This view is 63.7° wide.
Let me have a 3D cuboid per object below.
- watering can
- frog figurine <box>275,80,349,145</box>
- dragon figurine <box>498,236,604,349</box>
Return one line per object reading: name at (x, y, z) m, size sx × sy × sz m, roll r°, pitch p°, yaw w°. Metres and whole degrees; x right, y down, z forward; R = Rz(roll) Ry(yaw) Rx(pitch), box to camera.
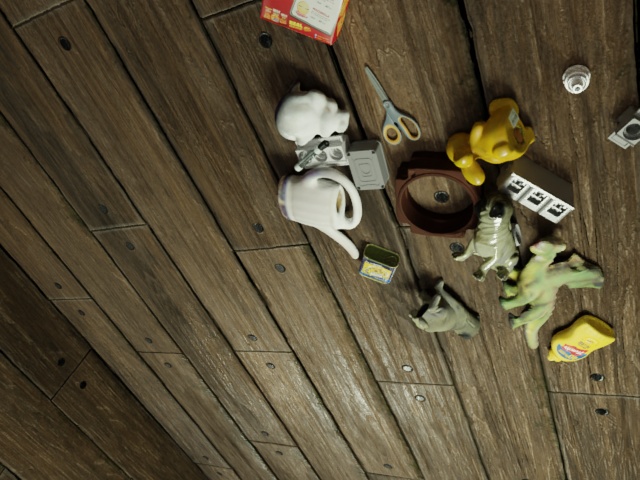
watering can at (0.004, -0.069, 1.375) m, size 0.225 × 0.106 × 0.339 m, roll 12°, pitch 143°, yaw 17°
frog figurine at (-0.020, -0.278, 1.190) m, size 0.160 × 0.124 × 0.135 m, roll 31°, pitch 116°, yaw 12°
dragon figurine at (0.583, 0.131, 1.289) m, size 0.241 × 0.125 × 0.403 m, roll -19°, pitch 128°, yaw 26°
